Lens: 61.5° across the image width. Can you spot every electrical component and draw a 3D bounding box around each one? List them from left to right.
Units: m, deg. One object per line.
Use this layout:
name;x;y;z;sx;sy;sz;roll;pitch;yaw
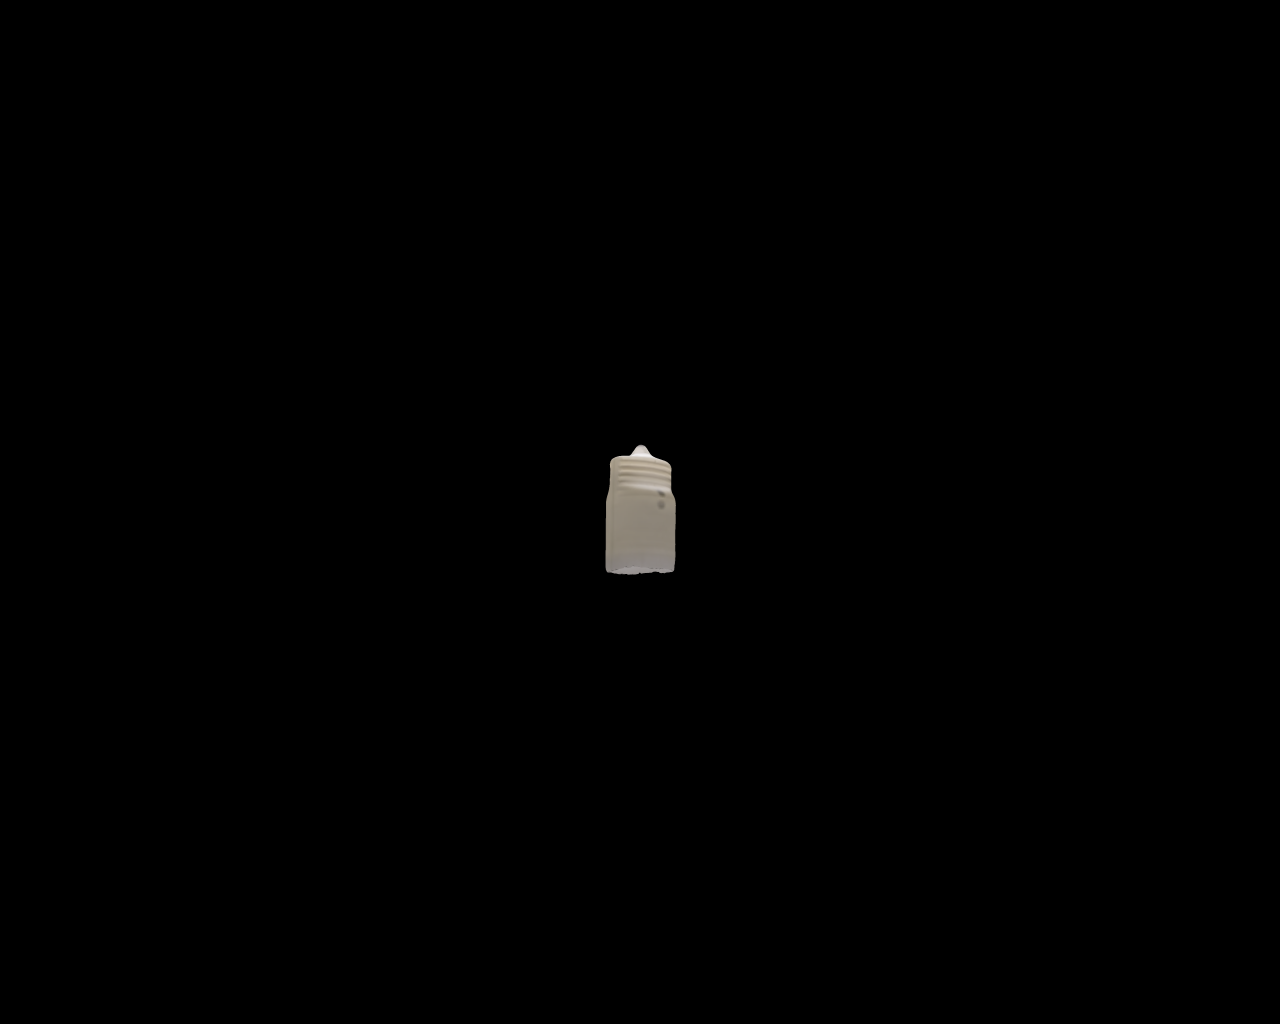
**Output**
electrical component;0.001;-0.003;0.650;0.043;0.081;0.043;0;-9;0
